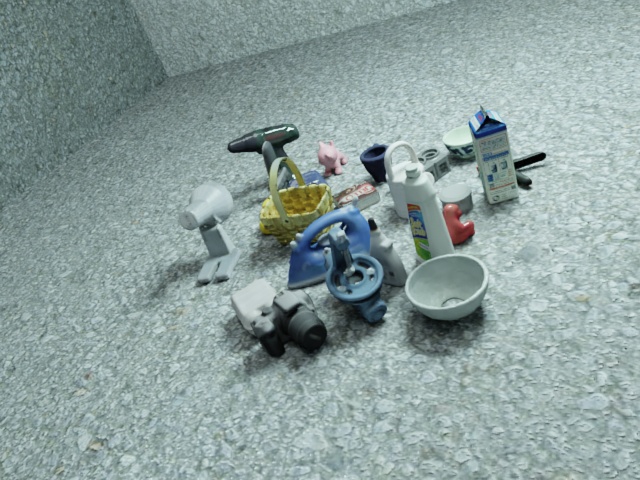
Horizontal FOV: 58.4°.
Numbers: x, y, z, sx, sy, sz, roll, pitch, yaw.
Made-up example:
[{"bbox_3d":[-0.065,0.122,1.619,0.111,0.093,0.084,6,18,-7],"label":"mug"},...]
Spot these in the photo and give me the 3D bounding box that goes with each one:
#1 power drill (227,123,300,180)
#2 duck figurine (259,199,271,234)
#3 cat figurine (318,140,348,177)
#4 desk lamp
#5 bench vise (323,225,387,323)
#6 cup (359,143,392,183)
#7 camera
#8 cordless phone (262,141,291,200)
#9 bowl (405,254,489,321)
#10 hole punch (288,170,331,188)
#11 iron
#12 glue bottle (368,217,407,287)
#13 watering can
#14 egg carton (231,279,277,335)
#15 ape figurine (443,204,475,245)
[{"bbox_3d":[-0.157,-0.265,1.833,0.230,0.209,0.075,-30,32,-11],"label":"power drill"},{"bbox_3d":[-0.140,-0.075,1.652,0.077,0.086,0.105,14,47,45],"label":"duck figurine"},{"bbox_3d":[0.031,-0.266,1.800,0.067,0.118,0.128,-9,34,22],"label":"cat figurine"},{"bbox_3d":[-0.298,-0.028,1.559,0.117,0.214,0.203,-12,33,18],"label":"desk lamp"},{"bbox_3d":[0.042,0.056,1.207,0.122,0.220,0.206,-40,35,-26],"label":"bench vise"},{"bbox_3d":[0.171,-0.223,1.666,0.091,0.095,0.117,-14,33,15],"label":"cup"},{"bbox_3d":[-0.059,0.177,1.203,0.143,0.101,0.136,-34,33,-17],"label":"camera"},{"bbox_3d":[-0.150,-0.195,1.744,0.094,0.185,0.147,-13,33,16],"label":"cordless phone"},{"bbox_3d":[0.257,0.105,1.133,0.167,0.075,0.167,-16,32,11],"label":"bowl"},{"bbox_3d":[-0.024,-0.141,1.672,0.109,0.091,0.100,-30,32,-12],"label":"hole punch"},{"bbox_3d":[0.013,0.005,1.378,0.258,0.142,0.118,-29,32,-10],"label":"iron"},{"bbox_3d":[0.135,0.023,1.241,0.077,0.173,0.037,12,46,43],"label":"glue bottle"},{"bbox_3d":[0.222,-0.157,1.438,0.172,0.194,0.101,8,43,40],"label":"watering can"},{"bbox_3d":[-0.141,0.154,1.321,0.107,0.069,0.150,-31,32,-12],"label":"egg carton"},{"bbox_3d":[0.307,-0.042,1.307,0.076,0.092,0.077,-31,32,-12],"label":"ape figurine"}]
